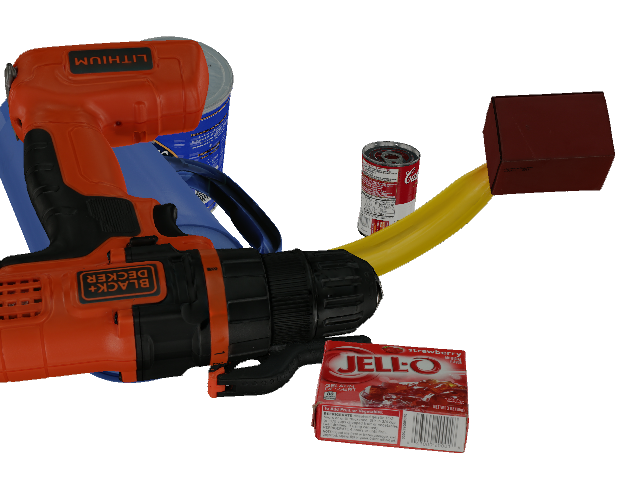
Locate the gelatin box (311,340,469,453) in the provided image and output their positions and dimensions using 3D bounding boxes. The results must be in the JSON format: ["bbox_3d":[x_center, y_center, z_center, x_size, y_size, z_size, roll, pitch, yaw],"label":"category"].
[{"bbox_3d":[0.042,0.091,0.636,0.089,0.030,0.073,5,24,4],"label":"gelatin box"}]

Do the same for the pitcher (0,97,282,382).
[{"bbox_3d":[-0.148,-0.023,0.785,0.149,0.145,0.243,35,12,-47],"label":"pitcher"}]

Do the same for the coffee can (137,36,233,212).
[{"bbox_3d":[-0.135,-0.095,0.956,0.102,0.103,0.140,0,-42,-11],"label":"coffee can"}]

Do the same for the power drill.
[{"bbox_3d":[-0.077,-0.020,0.515,0.184,0.188,0.057,-5,-42,-14],"label":"power drill"}]

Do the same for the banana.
[{"bbox_3d":[0.069,-0.005,0.899,0.198,0.037,0.069,-27,-20,9],"label":"banana"}]

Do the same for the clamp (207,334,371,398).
[{"bbox_3d":[-0.048,0.102,1.068,0.171,0.039,0.120,-17,36,-31],"label":"clamp"}]

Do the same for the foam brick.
[{"bbox_3d":[0.155,-0.066,0.729,0.078,0.051,0.053,-2,-24,0],"label":"foam brick"}]

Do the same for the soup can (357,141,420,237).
[{"bbox_3d":[0.079,-0.057,1.258,0.068,0.102,0.068,3,27,-2],"label":"soup can"}]
